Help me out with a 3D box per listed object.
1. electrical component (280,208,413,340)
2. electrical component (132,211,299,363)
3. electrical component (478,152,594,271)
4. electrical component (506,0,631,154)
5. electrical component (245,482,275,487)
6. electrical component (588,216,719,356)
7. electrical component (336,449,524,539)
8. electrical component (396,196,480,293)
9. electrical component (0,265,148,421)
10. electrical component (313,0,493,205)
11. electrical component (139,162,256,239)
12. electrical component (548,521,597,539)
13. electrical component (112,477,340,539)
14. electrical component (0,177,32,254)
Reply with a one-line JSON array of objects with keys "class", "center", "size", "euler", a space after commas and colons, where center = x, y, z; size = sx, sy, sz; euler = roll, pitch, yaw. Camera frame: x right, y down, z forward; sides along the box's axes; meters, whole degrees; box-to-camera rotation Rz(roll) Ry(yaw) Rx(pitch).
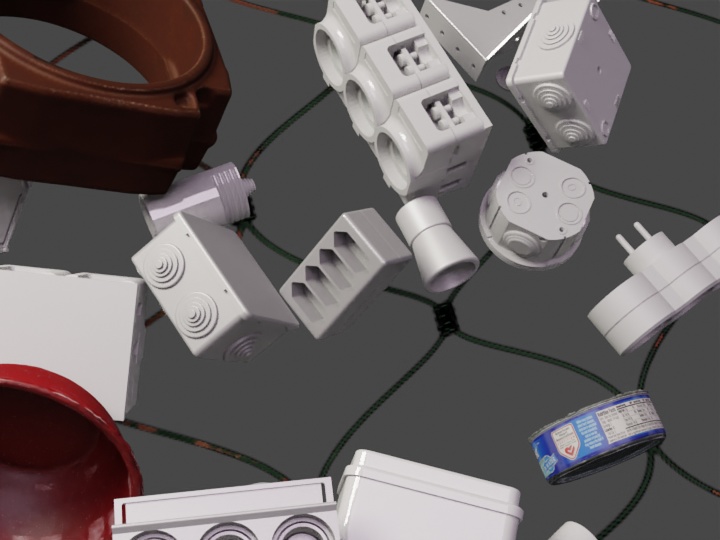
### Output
[{"class": "electrical component", "center": [0.000, 0.000, 0.760], "size": [0.047, 0.083, 0.076], "euler": [51, 31, 16]}, {"class": "electrical component", "center": [-0.097, 0.015, 0.724], "size": [0.048, 0.100, 0.099], "euler": [-39, 73, 10]}, {"class": "electrical component", "center": [0.132, -0.044, 0.803], "size": [0.080, 0.051, 0.080], "euler": [3, 65, -6]}, {"class": "electrical component", "center": [0.165, -0.152, 0.832], "size": [0.048, 0.099, 0.099], "euler": [0, 56, 40]}, {"class": "electrical component", "center": [-0.061, 0.163, 0.676], "size": [0.048, 0.062, 0.048], "euler": [3, 64, -5]}, {"class": "electrical component", "center": [0.221, -0.003, 0.793], "size": [0.138, 0.052, 0.073], "euler": [-32, 72, -19]}, {"class": "electrical component", "center": [0.040, 0.160, 0.681], "size": [0.113, 0.078, 0.057], "euler": [14, 67, 0]}, {"class": "electrical component", "center": [0.054, -0.021, 0.790], "size": [0.044, 0.044, 0.065], "euler": [-20, 64, -15]}, {"class": "electrical component", "center": [-0.221, 0.044, 0.704], "size": [0.150, 0.062, 0.089], "euler": [6, 91, -4]}, {"class": "electrical component", "center": [0.027, -0.132, 0.810], "size": [0.062, 0.089, 0.150], "euler": [-24, 70, -17]}, {"class": "electrical component", "center": [-0.114, -0.048, 0.780], "size": [0.081, 0.043, 0.043], "euler": [-22, 69, -16]}, {"class": "electrical component", "center": [0.127, 0.195, 0.697], "size": [0.065, 0.044, 0.044], "euler": [-36, 74, -26]}, {"class": "electrical component", "center": [-0.073, 0.165, 0.604], "size": [0.121, 0.063, 0.078], "euler": [-5, 66, -7]}, {"class": "electrical component", "center": [-0.279, -0.051, 0.742], "size": [0.061, 0.096, 0.061], "euler": [-4, 61, 26]}]
